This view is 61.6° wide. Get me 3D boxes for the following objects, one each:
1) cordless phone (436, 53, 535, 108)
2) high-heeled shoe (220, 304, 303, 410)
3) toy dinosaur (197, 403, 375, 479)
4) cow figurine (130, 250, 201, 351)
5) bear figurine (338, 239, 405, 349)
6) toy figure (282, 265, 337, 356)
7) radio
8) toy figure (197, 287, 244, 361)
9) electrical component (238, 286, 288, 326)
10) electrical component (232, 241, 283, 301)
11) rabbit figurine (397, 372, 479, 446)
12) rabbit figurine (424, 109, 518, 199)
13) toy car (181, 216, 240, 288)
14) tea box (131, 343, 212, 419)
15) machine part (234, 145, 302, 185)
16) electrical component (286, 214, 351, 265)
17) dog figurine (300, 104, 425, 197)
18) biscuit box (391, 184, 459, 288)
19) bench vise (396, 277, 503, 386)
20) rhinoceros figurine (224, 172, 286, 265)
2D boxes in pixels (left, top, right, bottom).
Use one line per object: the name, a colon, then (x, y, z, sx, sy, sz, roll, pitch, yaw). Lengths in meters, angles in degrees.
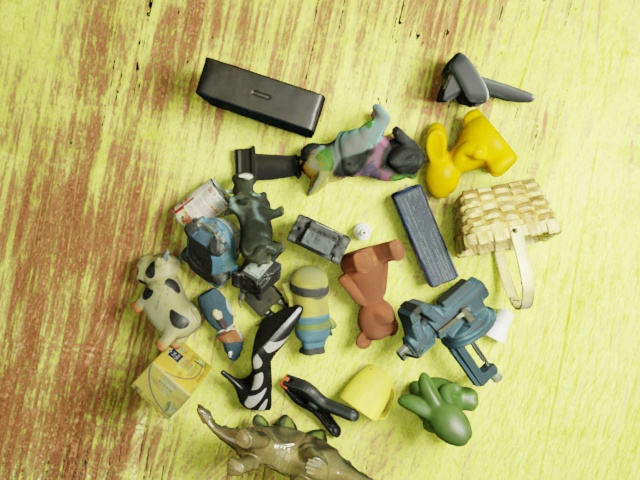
cordless phone: (0.320, -0.283, 1.008, 0.184, 0.146, 0.088, 15, 103, 2)
high-heeled shoe: (-0.084, 0.244, 1.070, 0.249, 0.086, 0.145, -42, 114, 15)
toy dinosaur: (-0.026, 0.424, 1.039, 0.471, 0.198, 0.105, 28, 93, -1)
cow figurine: (-0.303, 0.106, 1.060, 0.127, 0.085, 0.195, -41, 69, 6)
bear figurine: (0.109, 0.110, 1.052, 0.120, 0.132, 0.195, -14, 88, -25)
toy figure: (-0.014, 0.140, 1.073, 0.089, 0.082, 0.180, -5, 90, 45)
radio: (-0.107, -0.265, 1.023, 0.230, 0.131, 0.073, 19, 94, 0)
toy figure: (-0.195, 0.172, 1.089, 0.058, 0.064, 0.154, -24, 98, 17)
electrical component: (-0.119, 0.125, 1.095, 0.078, 0.045, 0.102, -38, 93, 4)
electrical component: (-0.116, 0.056, 1.078, 0.075, 0.119, 0.047, 25, 138, 12)
rabbit figurine: (0.241, 0.325, 1.043, 0.159, 0.170, 0.121, 39, 93, -3)
rabbit figurine: (0.269, -0.157, 1.039, 0.162, 0.122, 0.173, 44, 113, -9)
toy car: (-0.204, 0.009, 1.055, 0.109, 0.161, 0.103, 32, 50, 17)
tea box: (-0.284, 0.264, 1.045, 0.098, 0.169, 0.068, 43, 95, -3)
machine part: (-0.104, -0.149, 1.079, 0.139, 0.039, 0.084, 3, 89, 2)
electrical component: (-0.002, -0.003, 1.040, 0.115, 0.134, 0.058, 24, 94, 1)
dog figurine: (0.070, -0.145, 1.046, 0.219, 0.108, 0.191, -43, 95, 8)
biscuit box: (0.208, -0.010, 1.074, 0.063, 0.059, 0.202, -22, 94, 3)
bench vise: (0.266, 0.197, 1.040, 0.223, 0.129, 0.240, -41, 102, -22)
rhinoceros figurine: (-0.130, -0.041, 1.020, 0.112, 0.073, 0.190, 11, 55, -37)
